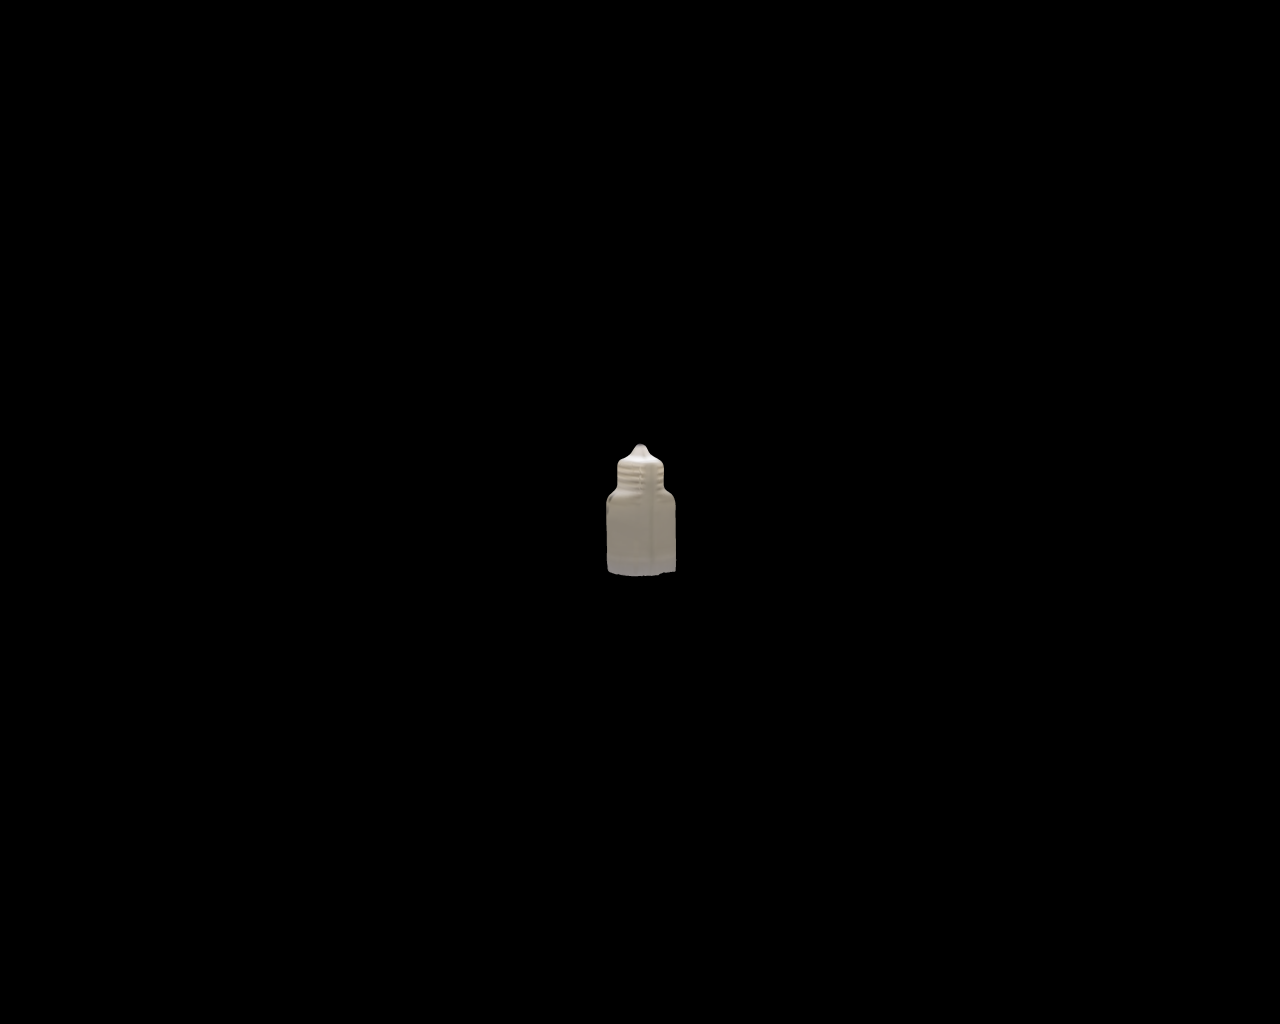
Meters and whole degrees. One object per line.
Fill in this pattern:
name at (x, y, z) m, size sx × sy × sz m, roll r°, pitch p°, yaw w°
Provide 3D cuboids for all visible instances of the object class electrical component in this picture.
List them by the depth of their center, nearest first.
electrical component at (0.001, -0.003, 0.650) m, size 0.043 × 0.080 × 0.043 m, roll 0°, pitch 7°, yaw 0°
